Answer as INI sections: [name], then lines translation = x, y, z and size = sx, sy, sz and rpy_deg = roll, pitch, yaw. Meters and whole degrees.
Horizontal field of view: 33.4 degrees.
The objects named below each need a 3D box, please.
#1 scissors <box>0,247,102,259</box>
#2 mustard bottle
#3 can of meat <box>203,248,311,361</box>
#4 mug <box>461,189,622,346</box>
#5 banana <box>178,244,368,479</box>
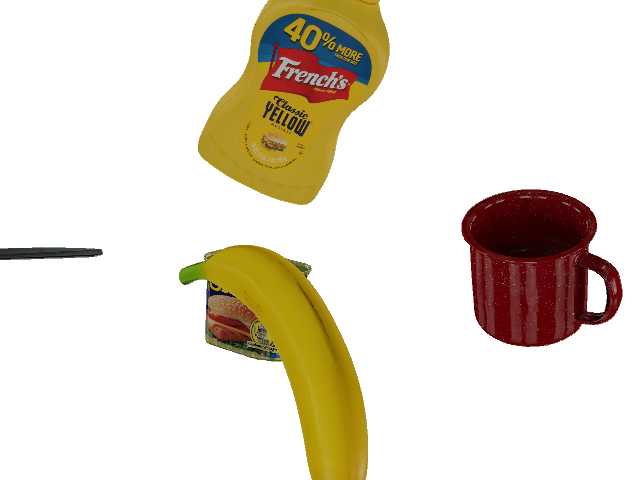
[scissors]
translation = -0.290, 0.018, 0.873
size = 0.202, 0.016, 0.096
rpy_deg = 5, 23, 5
[mustard bottle]
translation = -0.006, -0.122, 0.748
size = 0.096, 0.192, 0.058
rpy_deg = 26, 27, -8
[can of meat]
translation = -0.060, 0.059, 0.987
size = 0.102, 0.084, 0.057
rpy_deg = 14, 18, 35
[mug]
translation = 0.159, 0.025, 0.757
size = 0.117, 0.081, 0.093
rpy_deg = 18, 41, 35
[banana]
translation = -0.016, 0.066, 0.620
size = 0.037, 0.070, 0.198
rpy_deg = 4, 41, -44
